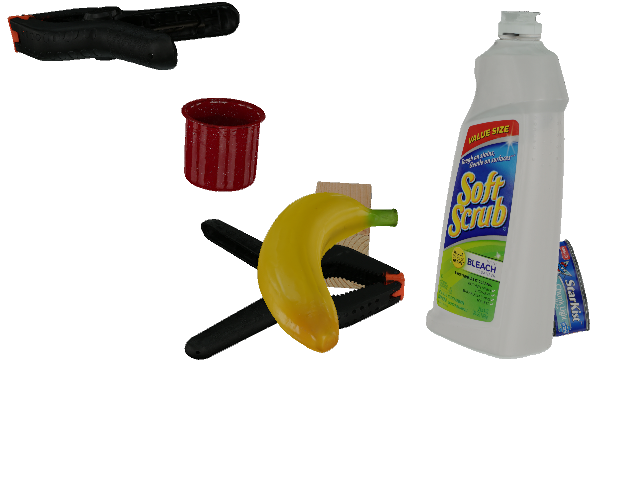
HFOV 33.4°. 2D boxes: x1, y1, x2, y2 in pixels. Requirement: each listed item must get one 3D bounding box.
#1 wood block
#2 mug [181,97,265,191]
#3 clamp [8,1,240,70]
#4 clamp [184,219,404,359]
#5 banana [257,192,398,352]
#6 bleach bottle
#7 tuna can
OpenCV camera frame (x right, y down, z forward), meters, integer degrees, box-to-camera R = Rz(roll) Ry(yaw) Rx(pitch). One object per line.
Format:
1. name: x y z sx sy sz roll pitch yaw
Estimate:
1. wood block: 0.031 -0.012 1.649 0.091 0.090 0.206 4 24 2
2. mug: -0.108 -0.111 1.206 0.093 0.081 0.117 10 27 8
3. clamp: -0.147 -0.156 0.791 0.172 0.039 0.120 11 22 26
4. clamp: -0.027 0.051 1.014 0.210 0.164 0.036 5 -40 7
5. banana: -0.003 0.008 0.643 0.070 0.037 0.197 4 24 14
6. bleach bottle: 0.135 -0.044 0.802 0.067 0.251 0.103 -7 16 -34
7. tuna can: 0.219 0.044 0.977 0.034 0.086 0.086 -13 -1 6
